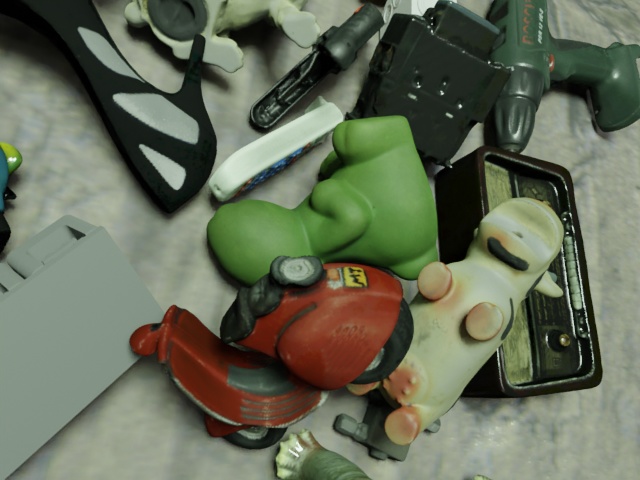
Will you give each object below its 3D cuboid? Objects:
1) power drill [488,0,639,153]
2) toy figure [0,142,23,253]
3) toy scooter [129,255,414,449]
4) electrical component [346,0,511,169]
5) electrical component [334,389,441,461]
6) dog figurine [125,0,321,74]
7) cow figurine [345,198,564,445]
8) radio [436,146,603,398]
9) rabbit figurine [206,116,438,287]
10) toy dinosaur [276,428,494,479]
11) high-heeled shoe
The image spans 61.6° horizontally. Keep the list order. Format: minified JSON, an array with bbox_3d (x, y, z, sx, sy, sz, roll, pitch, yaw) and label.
[{"bbox_3d":[0.280,-0.185,0.628,0.207,0.086,0.232,6,71,-16],"label":"power drill"},{"bbox_3d":[-0.248,-0.075,0.335,0.089,0.082,0.180,-28,86,1],"label":"toy figure"},{"bbox_3d":[-0.038,0.067,0.349,0.135,0.184,0.075,36,26,-27],"label":"toy scooter"},{"bbox_3d":[0.103,-0.147,0.500,0.115,0.058,0.134,18,111,-21],"label":"electrical component"},{"bbox_3d":[0.060,0.155,0.458,0.094,0.021,0.063,31,66,-16],"label":"electrical component"},{"bbox_3d":[-0.070,-0.243,0.478,0.172,0.121,0.191,1,40,3],"label":"dog figurine"},{"bbox_3d":[0.115,0.055,0.414,0.086,0.195,0.127,39,14,25],"label":"cow figurine"},{"bbox_3d":[0.191,0.034,0.523,0.131,0.073,0.229,6,75,-24],"label":"radio"},{"bbox_3d":[-0.001,-0.001,0.438,0.170,0.121,0.159,-18,92,-10],"label":"rabbit figurine"},{"bbox_3d":[0.092,0.222,0.351,0.405,0.192,0.131,12,88,-20],"label":"toy dinosaur"},{"bbox_3d":[-0.187,-0.116,0.377,0.248,0.086,0.145,16,85,-25],"label":"high-heeled shoe"}]
